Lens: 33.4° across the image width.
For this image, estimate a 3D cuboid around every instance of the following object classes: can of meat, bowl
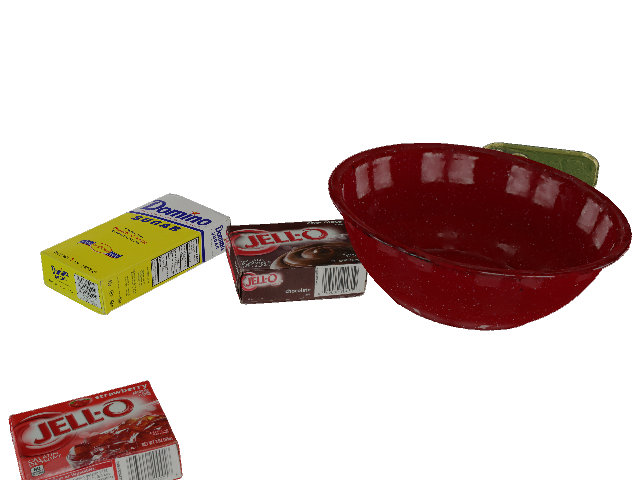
[{"bbox_3d":[0.185,-0.032,0.929,0.102,0.084,0.057,8,43,13],"label":"can of meat"},{"bbox_3d":[0.081,0.002,0.578,0.162,0.055,0.162,6,26,-3],"label":"bowl"}]

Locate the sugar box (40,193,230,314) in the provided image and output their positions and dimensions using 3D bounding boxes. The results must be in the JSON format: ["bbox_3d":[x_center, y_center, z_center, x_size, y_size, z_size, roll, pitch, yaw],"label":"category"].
[{"bbox_3d":[-0.183,0.009,1.080,0.093,0.048,0.175,22,38,33],"label":"sugar box"}]

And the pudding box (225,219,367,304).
[{"bbox_3d":[-0.023,0.017,0.942,0.113,0.039,0.090,-2,27,-13],"label":"pudding box"}]

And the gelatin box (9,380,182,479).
[{"bbox_3d":[-0.134,0.121,0.631,0.089,0.030,0.073,-12,26,-18],"label":"gelatin box"}]
